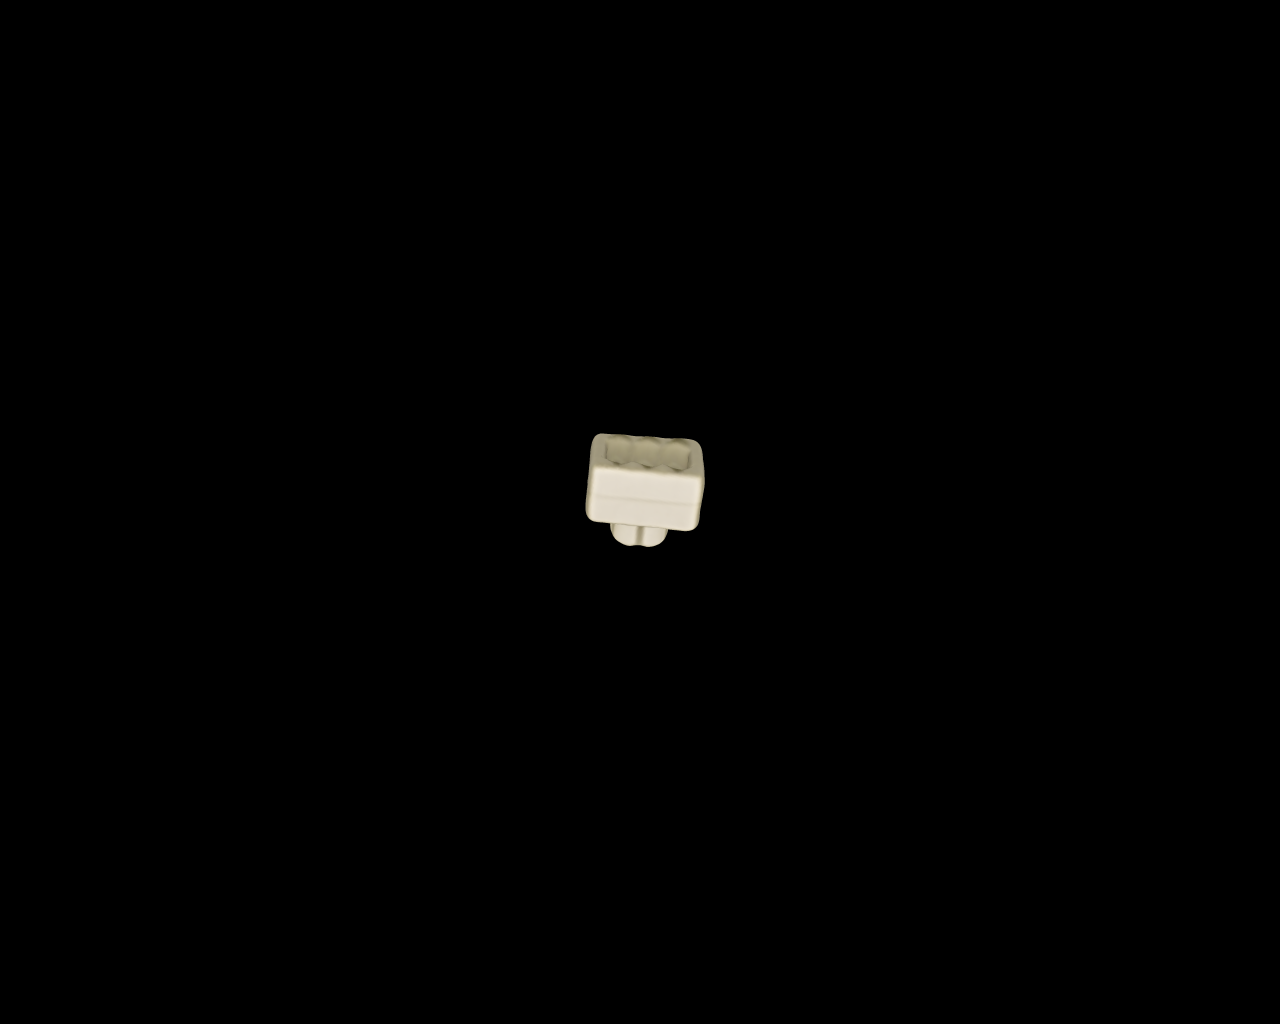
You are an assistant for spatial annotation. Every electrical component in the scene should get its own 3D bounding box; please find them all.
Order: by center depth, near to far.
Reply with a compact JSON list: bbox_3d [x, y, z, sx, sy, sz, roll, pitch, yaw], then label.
[{"bbox_3d":[0.001,-0.003,0.650,0.066,0.076,0.047,5,31,-3],"label":"electrical component"}]
